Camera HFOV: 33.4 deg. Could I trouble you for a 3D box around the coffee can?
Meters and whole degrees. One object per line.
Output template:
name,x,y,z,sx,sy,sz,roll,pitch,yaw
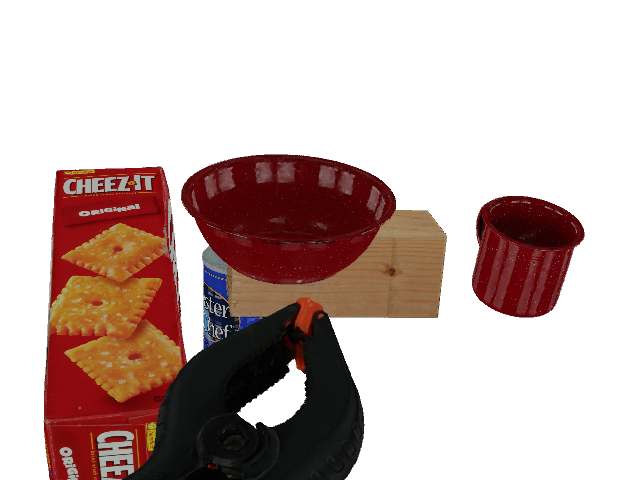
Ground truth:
coffee can,-0.086,0.081,1.242,0.103,0.140,0.103,2,20,-1

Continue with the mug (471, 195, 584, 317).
mug,0.180,0.011,0.987,0.093,0.081,0.117,-11,37,-28

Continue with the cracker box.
cracker box,-0.105,0.081,0.580,0.072,0.164,0.214,-4,34,-9

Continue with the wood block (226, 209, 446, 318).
wood block,0.012,0.021,1.067,0.206,0.091,0.090,2,18,-8

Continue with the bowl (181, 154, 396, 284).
bowl,-0.025,-0.011,0.810,0.162,0.055,0.162,3,26,-1

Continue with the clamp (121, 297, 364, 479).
clamp,-0.024,0.091,0.387,0.120,0.039,0.171,24,49,17
